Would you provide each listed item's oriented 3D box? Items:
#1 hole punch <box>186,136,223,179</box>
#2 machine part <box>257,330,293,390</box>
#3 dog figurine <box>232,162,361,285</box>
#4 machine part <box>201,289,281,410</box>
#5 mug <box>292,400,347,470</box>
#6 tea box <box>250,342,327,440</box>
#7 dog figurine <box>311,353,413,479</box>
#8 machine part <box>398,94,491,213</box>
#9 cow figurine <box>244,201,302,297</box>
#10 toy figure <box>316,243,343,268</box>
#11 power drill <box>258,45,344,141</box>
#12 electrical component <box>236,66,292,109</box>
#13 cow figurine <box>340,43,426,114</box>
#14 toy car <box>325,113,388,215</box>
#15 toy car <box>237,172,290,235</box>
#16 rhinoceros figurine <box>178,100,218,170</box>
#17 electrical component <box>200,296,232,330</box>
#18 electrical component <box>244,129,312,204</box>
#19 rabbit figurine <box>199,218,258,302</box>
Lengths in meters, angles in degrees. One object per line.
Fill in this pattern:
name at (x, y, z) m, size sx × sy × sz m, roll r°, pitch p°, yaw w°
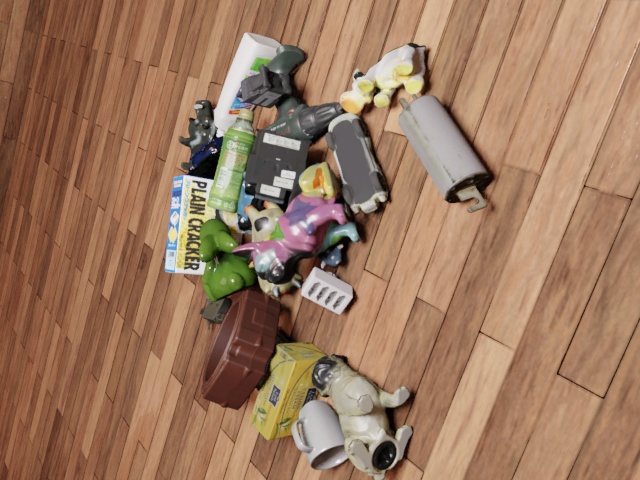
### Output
hole punch at (-0.235, -0.196, 1.259) m, size 0.142 × 0.115 × 0.092 m, roll -23°, pitch 61°, yaw 40°
machine part at (-0.101, 0.254, 1.118) m, size 0.084 × 0.039 × 0.138 m, roll 36°, pitch 108°, yaw 36°
dog figurine at (-0.052, -0.023, 0.974) m, size 0.219 × 0.108 × 0.191 m, roll -23°, pitch 62°, yaw 8°
machine part at (-0.160, 0.214, 1.075) m, size 0.201 × 0.087 × 0.201 m, roll -58°, pitch 16°, yaw 35°
mug at (-0.007, 0.346, 0.970) m, size 0.080 × 0.109 × 0.107 m, roll -59°, pitch 37°, yaw 26°
tea box at (-0.058, 0.286, 1.028) m, size 0.068 × 0.098 × 0.169 m, roll 28°, pitch 106°, yaw 44°
dog figurine at (0.055, 0.299, 0.930) m, size 0.191 × 0.121 × 0.172 m, roll 7°, pitch 86°, yaw 59°
machine part at (0.194, -0.144, 0.849) m, size 0.079 × 0.079 × 0.243 m, roll -45°, pitch 56°, yaw 32°
cow figurine at (-0.092, 0.028, 1.085) m, size 0.127 × 0.085 × 0.194 m, roll 41°, pitch 138°, yaw 47°
toy figure at (-0.002, -0.005, 1.039) m, size 0.155 × 0.058 × 0.064 m, roll 51°, pitch 125°, yaw 30°
power drill at (-0.050, -0.294, 1.116) m, size 0.232 × 0.086 × 0.207 m, roll -26°, pitch 74°, yaw 43°
electrical component at (-0.123, -0.298, 1.082) m, size 0.119 × 0.075 × 0.047 m, roll -20°, pitch 74°, yaw 39°
cow figurine at (0.109, -0.288, 0.951) m, size 0.167 × 0.068 × 0.098 m, roll -14°, pitch 45°, yaw 40°
toy car at (0.067, -0.141, 0.983) m, size 0.073 × 0.056 × 0.202 m, roll -24°, pitch 68°, yaw 20°
toy car at (-0.121, -0.090, 1.148) m, size 0.103 × 0.109 × 0.161 m, roll -109°, pitch 34°, yaw -54°
rhinoceros figurine at (-0.298, -0.257, 1.352) m, size 0.112 × 0.073 × 0.190 m, roll -11°, pitch 77°, yaw 45°
electrical component at (-0.242, 0.172, 1.266) m, size 0.102 × 0.045 × 0.078 m, roll -3°, pitch 55°, yaw 42°
electrical component at (-0.084, -0.139, 1.043) m, size 0.058 × 0.115 × 0.134 m, roll -97°, pitch 22°, yaw -87°
rabbit figurine at (-0.214, 0.034, 1.133) m, size 0.159 × 0.121 × 0.170 m, roll 114°, pitch 133°, yaw -82°
